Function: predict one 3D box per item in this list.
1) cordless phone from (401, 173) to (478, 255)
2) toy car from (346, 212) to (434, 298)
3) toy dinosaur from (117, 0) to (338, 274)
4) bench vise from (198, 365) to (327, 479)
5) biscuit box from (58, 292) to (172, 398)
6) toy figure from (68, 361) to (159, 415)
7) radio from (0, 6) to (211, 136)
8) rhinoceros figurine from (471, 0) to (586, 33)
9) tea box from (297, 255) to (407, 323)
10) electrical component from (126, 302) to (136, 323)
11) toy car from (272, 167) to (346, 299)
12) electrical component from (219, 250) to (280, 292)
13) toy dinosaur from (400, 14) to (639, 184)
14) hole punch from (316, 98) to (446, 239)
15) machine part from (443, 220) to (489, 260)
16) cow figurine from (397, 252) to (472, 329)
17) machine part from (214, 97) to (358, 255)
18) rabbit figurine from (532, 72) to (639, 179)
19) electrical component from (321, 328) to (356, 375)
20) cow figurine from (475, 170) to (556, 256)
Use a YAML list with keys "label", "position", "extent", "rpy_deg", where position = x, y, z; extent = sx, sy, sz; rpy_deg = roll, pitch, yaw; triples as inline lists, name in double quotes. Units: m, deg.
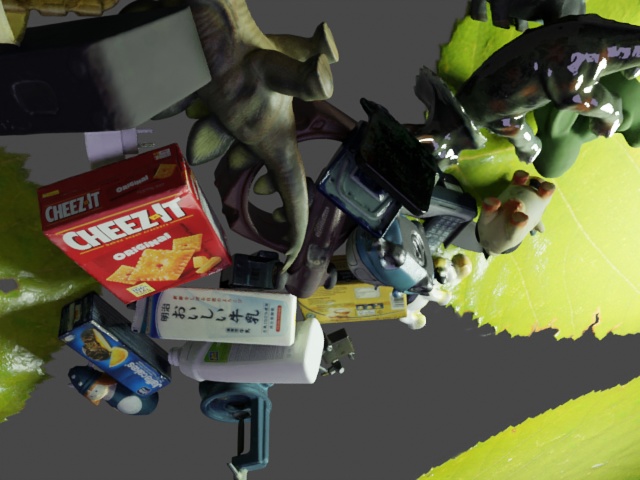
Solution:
- label: "cordless phone"
  position: [0.138, -0.021, 0.837]
  extent: [0.146, 0.089, 0.184]
  rpy_deg: [12, 127, -29]
- label: "toy car"
  position: [0.089, 0.021, 0.744]
  extent: [0.103, 0.109, 0.161]
  rpy_deg: [-21, 150, 28]
- label: "toy dinosaur"
  position: [-0.082, -0.171, 0.560]
  extent: [0.199, 0.105, 0.470]
  rpy_deg: [-15, 112, 22]
- label: "bench vise"
  position: [-0.108, 0.277, 0.896]
  extent: [0.224, 0.241, 0.128]
  rpy_deg: [-14, 137, 11]
- label: "biscuit box"
  position: [-0.310, 0.168, 0.832]
  extent: [0.059, 0.063, 0.202]
  rpy_deg: [-28, 132, 4]
- label: "toy figure"
  position: [-0.343, 0.248, 0.893]
  extent: [0.154, 0.058, 0.064]
  rpy_deg: [34, 71, -37]
- label: "radio"
  position: [-0.229, -0.149, 0.481]
  extent: [0.230, 0.131, 0.073]
  rpy_deg: [1, 124, 22]
- label: "rhinoceros figurine"
  position: [0.278, -0.308, 0.662]
  extent: [0.190, 0.073, 0.112]
  rpy_deg: [-3, 118, -16]
- label: "tea box"
  position: [0.051, 0.077, 0.856]
  extent: [0.170, 0.068, 0.098]
  rpy_deg: [-3, 134, 9]
- label: "electrical component"
  position: [-0.262, 0.121, 0.839]
  extent: [0.094, 0.021, 0.063]
  rpy_deg: [23, 117, -34]
- label: "toy car"
  position: [-0.001, -0.002, 0.703]
  extent: [0.089, 0.053, 0.202]
  rpy_deg: [6, 127, -21]
- label: "electrical component"
  position: [-0.095, 0.047, 0.784]
  extent: [0.075, 0.047, 0.119]
  rpy_deg: [9, 167, -29]
- label: "toy dinosaur"
  position: [0.265, -0.193, 0.644]
  extent: [0.405, 0.131, 0.192]
  rpy_deg: [-28, 148, 36]
- label: "hole punch"
  position: [0.070, -0.078, 0.634]
  extent: [0.142, 0.116, 0.092]
  rpy_deg: [37, 138, -14]
- label: "machine part"
  position: [0.253, -0.013, 0.915]
  extent: [0.139, 0.039, 0.084]
  rpy_deg: [23, 111, -33]
- label: "cow figurine"
  position: [0.182, 0.075, 0.945]
  extent: [0.098, 0.068, 0.167]
  rpy_deg: [30, 112, -30]
- label: "machine part"
  position: [-0.022, -0.080, 0.722]
  extent: [0.201, 0.087, 0.201]
  rpy_deg: [24, 116, -36]
- label: "rabbit figurine"
  position: [0.380, -0.166, 0.780]
  extent: [0.170, 0.121, 0.159]
  rpy_deg: [-44, 124, 14]
- label: "electrical component"
  position: [0.027, 0.210, 1.008]
  extent: [0.078, 0.045, 0.102]
  rpy_deg: [-19, 132, -3]
- label: "cow figurine"
  position: [0.311, -0.041, 0.845]
  extent: [0.195, 0.086, 0.127]
  rpy_deg: [-37, 150, -37]
